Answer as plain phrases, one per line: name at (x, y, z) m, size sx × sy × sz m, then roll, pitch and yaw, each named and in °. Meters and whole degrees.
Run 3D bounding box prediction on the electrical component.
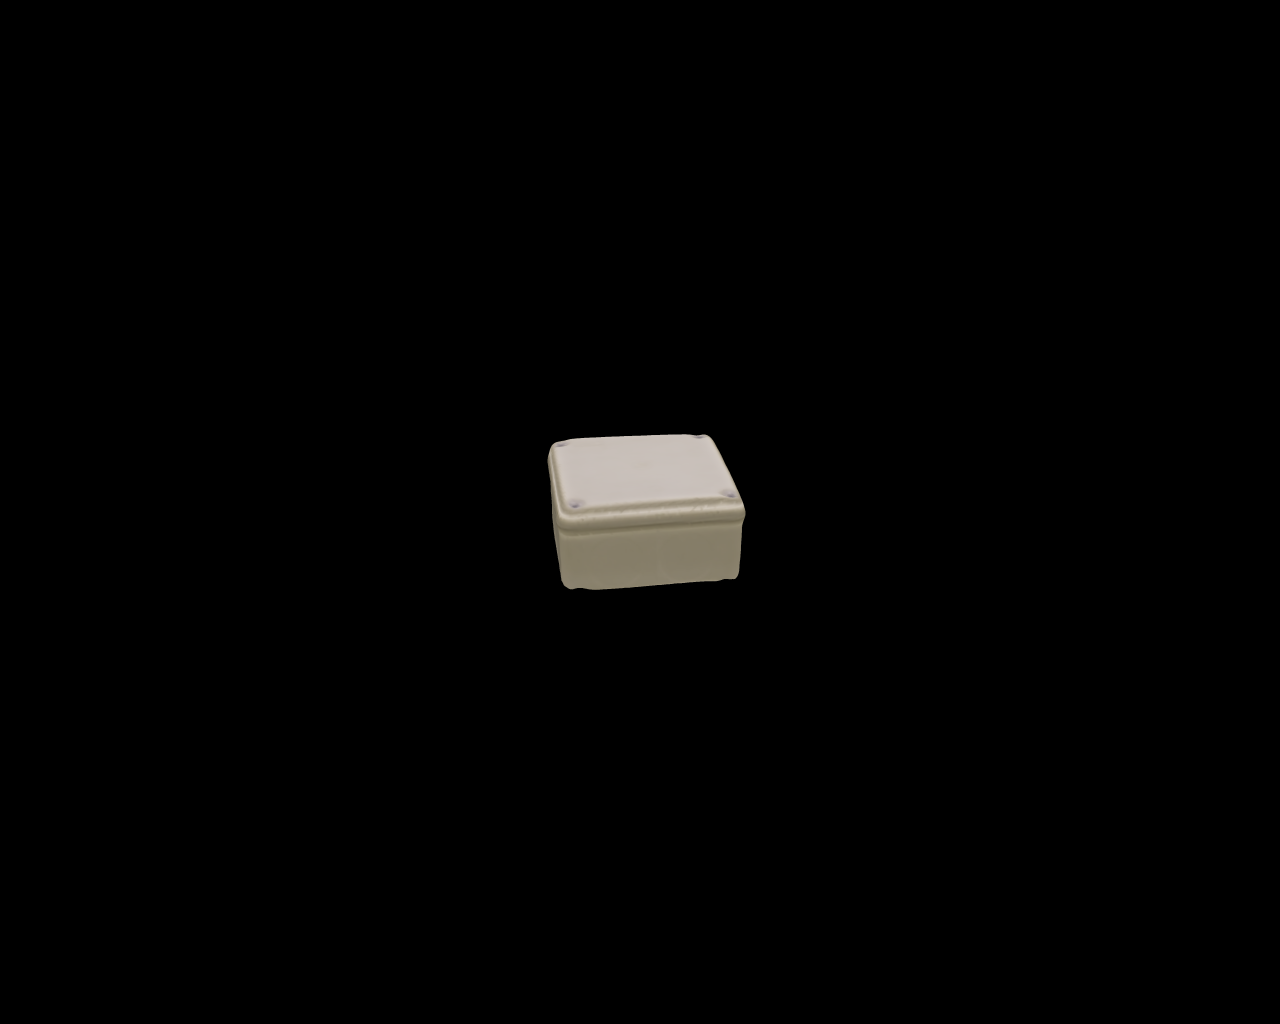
electrical component at (0.001, -0.003, 0.650) m, size 0.109 × 0.056 × 0.109 m, roll -3°, pitch 26°, yaw -7°
